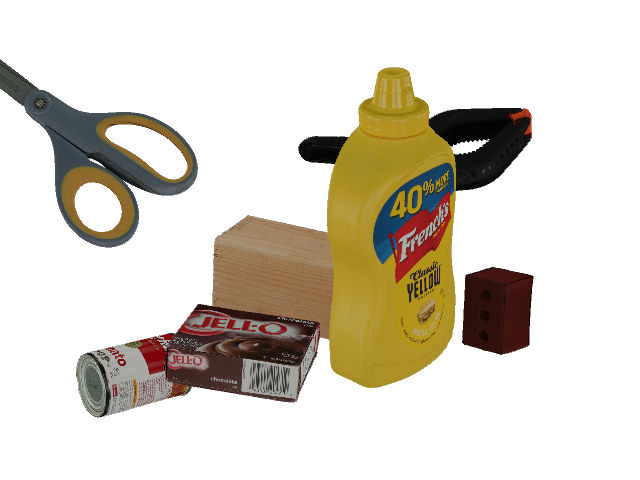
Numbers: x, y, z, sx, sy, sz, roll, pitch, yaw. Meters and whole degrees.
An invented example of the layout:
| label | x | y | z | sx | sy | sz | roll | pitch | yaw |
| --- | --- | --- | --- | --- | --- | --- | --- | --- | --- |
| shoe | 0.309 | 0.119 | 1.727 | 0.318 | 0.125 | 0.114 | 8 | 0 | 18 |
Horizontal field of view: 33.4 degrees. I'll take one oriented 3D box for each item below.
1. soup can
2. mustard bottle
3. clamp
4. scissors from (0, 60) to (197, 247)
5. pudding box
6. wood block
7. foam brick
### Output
| label | x | y | z | sx | sy | sz | roll | pitch | yaw |
| --- | --- | --- | --- | --- | --- | --- | --- | --- | --- |
| soup can | -0.192 | 0.138 | 1.100 | 0.102 | 0.068 | 0.069 | -11 | 7 | -38 |
| mustard bottle | 0.045 | -0.011 | 0.651 | 0.058 | 0.192 | 0.096 | 22 | 36 | 39 |
| clamp | 0.097 | -0.063 | 0.957 | 0.210 | 0.164 | 0.036 | -16 | -44 | -3 |
| scissors | -0.175 | -0.064 | 0.662 | 0.202 | 0.096 | 0.016 | 22 | -15 | 6 |
| pudding box | -0.063 | 0.092 | 0.889 | 0.113 | 0.039 | 0.090 | 10 | 21 | 7 |
| wood block | -0.008 | 0.046 | 1.180 | 0.206 | 0.091 | 0.090 | 13 | 24 | 19 |
| foam brick | 0.183 | 0.072 | 1.105 | 0.053 | 0.078 | 0.051 | 13 | 18 | 42 |
